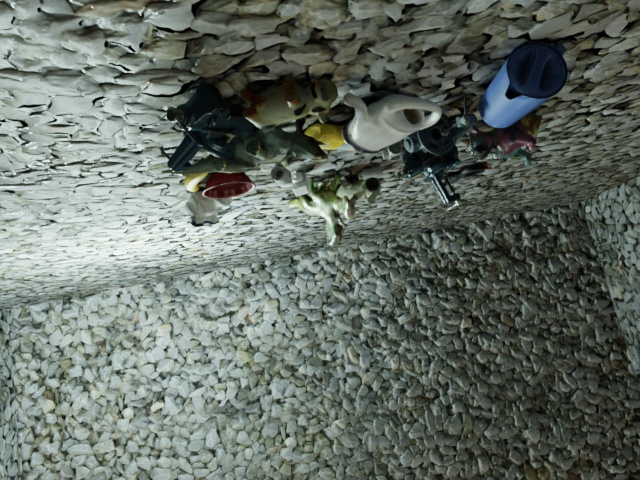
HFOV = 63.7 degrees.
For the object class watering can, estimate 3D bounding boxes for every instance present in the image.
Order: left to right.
[{"bbox_3d":[0.135,-0.288,1.233,0.349,0.105,0.222,-4,168,-39],"label":"watering can"}]

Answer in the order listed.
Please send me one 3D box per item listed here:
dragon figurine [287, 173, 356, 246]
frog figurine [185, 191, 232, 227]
[{"bbox_3d":[0.006,-0.093,1.844,0.123,0.245,0.405,-10,169,-30],"label":"dragon figurine"},{"bbox_3d":[-0.356,-0.131,1.672,0.137,0.125,0.157,10,121,-41],"label":"frog figurine"}]
